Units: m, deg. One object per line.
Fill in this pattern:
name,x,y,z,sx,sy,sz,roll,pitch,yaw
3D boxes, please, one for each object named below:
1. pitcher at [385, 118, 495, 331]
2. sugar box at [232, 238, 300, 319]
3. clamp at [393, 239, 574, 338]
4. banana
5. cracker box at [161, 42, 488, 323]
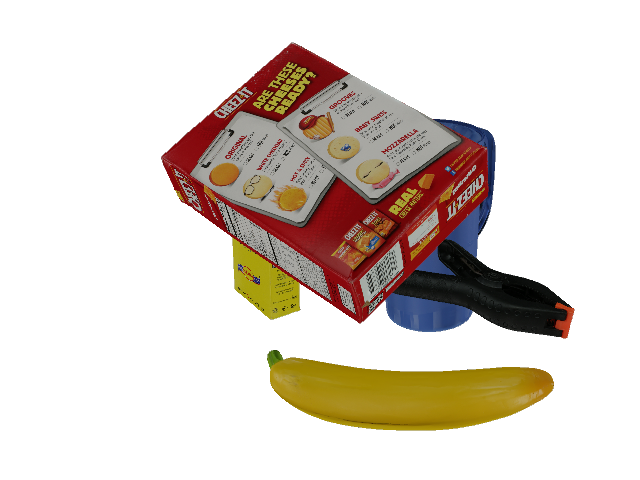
pitcher,0.138,-0.021,1.289,0.149,0.243,0.145,-1,24,7
sugar box,-0.062,-0.011,1.178,0.048,0.176,0.093,-17,28,-27
clamp,0.156,0.043,0.998,0.172,0.039,0.120,20,32,19
banana,0.047,0.094,0.689,0.198,0.037,0.069,4,32,18
cracker box,0.004,-0.052,0.875,0.214,0.164,0.072,33,-25,30
